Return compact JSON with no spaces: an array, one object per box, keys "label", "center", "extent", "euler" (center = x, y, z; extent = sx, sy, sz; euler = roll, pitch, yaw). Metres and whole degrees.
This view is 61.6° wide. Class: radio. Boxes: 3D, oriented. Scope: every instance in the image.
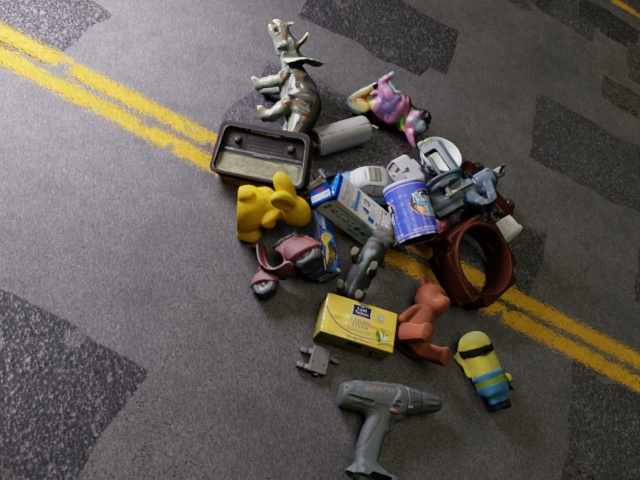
[{"label":"radio","center":[-0.132,-0.199,1.270],"extent":[0.230,0.073,0.131],"euler":[12,89,6]}]

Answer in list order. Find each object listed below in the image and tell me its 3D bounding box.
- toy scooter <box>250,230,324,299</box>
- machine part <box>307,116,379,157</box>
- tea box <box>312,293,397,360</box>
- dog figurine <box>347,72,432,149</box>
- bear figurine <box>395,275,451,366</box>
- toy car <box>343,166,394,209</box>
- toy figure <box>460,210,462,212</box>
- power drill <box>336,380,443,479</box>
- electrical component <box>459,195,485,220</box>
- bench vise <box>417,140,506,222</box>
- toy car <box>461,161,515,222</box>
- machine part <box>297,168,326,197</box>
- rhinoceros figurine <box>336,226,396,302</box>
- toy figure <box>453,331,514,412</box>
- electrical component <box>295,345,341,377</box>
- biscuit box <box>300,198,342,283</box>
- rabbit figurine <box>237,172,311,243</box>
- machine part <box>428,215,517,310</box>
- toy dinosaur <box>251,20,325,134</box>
[{"label":"toy scooter","center":[-0.088,0.036,1.199],"extent":[0.184,0.075,0.135],"euler":[-33,58,1]},{"label":"machine part","center":[0.052,-0.278,1.435],"extent":[0.243,0.079,0.079],"euler":[-22,71,-27]},{"label":"tea box","center":[0.078,0.192,1.189],"extent":[0.170,0.068,0.098],"euler":[17,59,-9]},{"label":"dog figurine","center":[0.201,-0.347,1.509],"extent":[0.219,0.192,0.108],"euler":[60,18,-9]},{"label":"bear figurine","center":[0.256,0.176,1.229],"extent":[0.196,0.132,0.120],"euler":[-49,114,-29]},{"label":"toy car","center":[0.127,-0.144,1.372],"extent":[0.162,0.103,0.109],"euler":[7,60,-18]},{"label":"toy figure","center":[0.391,-0.109,1.471],"extent":[0.064,0.057,0.154],"euler":[-29,76,-7]},{"label":"power drill","center":[0.140,0.390,1.095],"extent":[0.232,0.086,0.207],"euler":[18,62,-7]},{"label":"electrical component","center":[0.413,-0.106,1.405],"extent":[0.048,0.075,0.119],"euler":[22,82,-2]},{"label":"bench vise","center":[0.332,-0.164,1.347],"extent":[0.224,0.128,0.241],"euler":[-34,68,15]},{"label":"toy car","center":[0.465,-0.135,1.512],"extent":[0.089,0.053,0.202],"euler":[-34,81,-36]},{"label":"machine part","center":[-0.033,-0.135,1.350],"extent":[0.139,0.039,0.084],"euler":[-18,75,-28]},{"label":"rhinoceros figurine","center":[0.112,0.057,1.227],"extent":[0.073,0.112,0.190],"euler":[27,89,25]},{"label":"toy figure","center":[0.380,0.295,1.223],"extent":[0.082,0.089,0.180],"euler":[-6,62,-28]},{"label":"electrical component","center":[-0.003,0.261,1.150],"extent":[0.094,0.021,0.063],"euler":[19,58,-9]},{"label":"biscuit box","center":[-0.003,-0.004,1.263],"extent":[0.059,0.063,0.203],"euler":[18,53,-42]},{"label":"rabbit figurine","center":[-0.102,-0.079,1.222],"extent":[0.173,0.162,0.122],"euler":[9,49,-8]},{"label":"machine part","center":[0.381,0.055,1.327],"extent":[0.201,0.087,0.201],"euler":[-32,92,-30]},{"label":"toy dinosaur","center":[-0.064,-0.359,1.380],"extent":[0.192,0.131,0.405],"euler":[-16,73,9]}]
